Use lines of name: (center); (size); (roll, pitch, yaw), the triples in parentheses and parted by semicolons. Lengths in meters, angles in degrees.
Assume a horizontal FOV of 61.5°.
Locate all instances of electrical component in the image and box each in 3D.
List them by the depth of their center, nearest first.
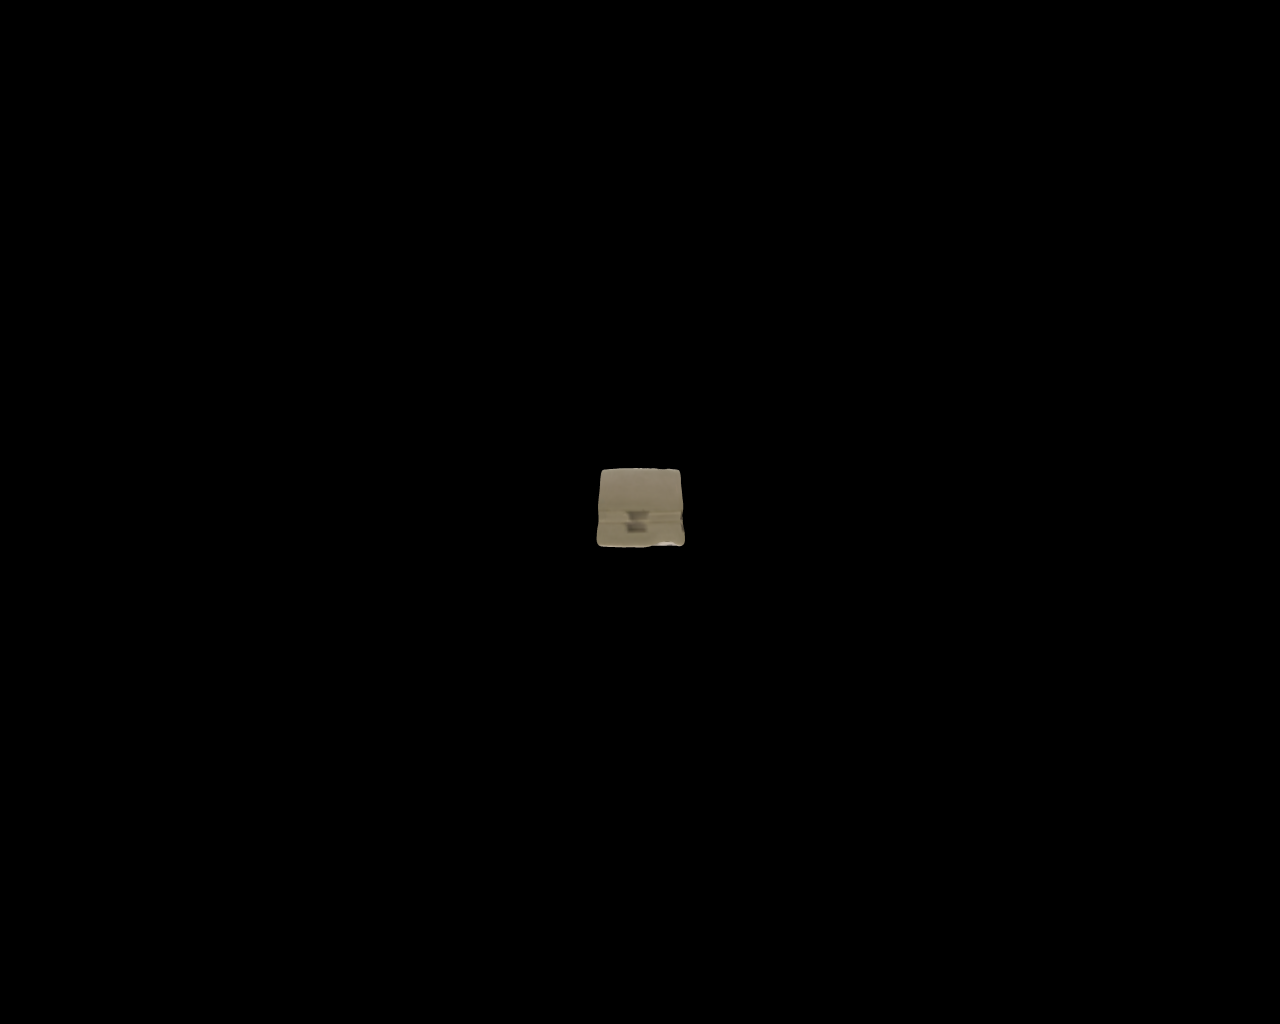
electrical component: (0.001, -0.003, 0.650); (0.055, 0.047, 0.055); (0, 0, 0)
